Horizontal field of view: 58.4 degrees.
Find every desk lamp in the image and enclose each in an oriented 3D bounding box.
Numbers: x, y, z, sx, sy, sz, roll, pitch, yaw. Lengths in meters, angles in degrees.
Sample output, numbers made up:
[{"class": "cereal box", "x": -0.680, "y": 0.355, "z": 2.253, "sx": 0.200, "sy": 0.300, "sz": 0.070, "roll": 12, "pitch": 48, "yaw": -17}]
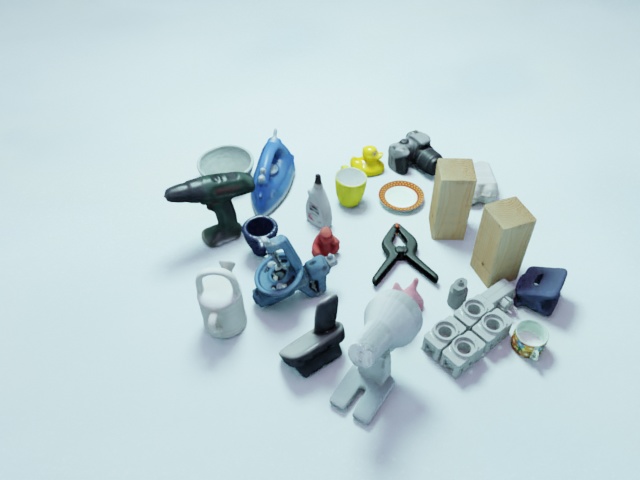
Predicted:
[{"class": "desk lamp", "x": 0.115, "y": 0.231, "z": 1.165, "sx": 0.117, "sy": 0.214, "sz": 0.203, "roll": 24, "pitch": 51, "yaw": 22}]

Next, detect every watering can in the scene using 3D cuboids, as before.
[{"class": "watering can", "x": -0.226, "y": 0.122, "z": 1.290, "sx": 0.101, "sy": 0.194, "sz": 0.172, "roll": -13, "pitch": 47, "yaw": -11}]

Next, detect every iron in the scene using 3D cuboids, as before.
[{"class": "iron", "x": -0.145, "y": -0.194, "z": 1.628, "sx": 0.118, "sy": 0.141, "sz": 0.258, "roll": 6, "pitch": 46, "yaw": 7}]

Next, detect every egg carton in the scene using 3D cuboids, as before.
[{"class": "egg carton", "x": 0.447, "y": -0.167, "z": 1.643, "sx": 0.107, "sy": 0.069, "sz": 0.150, "roll": -3, "pitch": 46, "yaw": -2}]

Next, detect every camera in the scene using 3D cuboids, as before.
[{"class": "camera", "x": 0.294, "y": -0.255, "z": 1.708, "sx": 0.143, "sy": 0.101, "sz": 0.136, "roll": -26, "pitch": 51, "yaw": -22}]

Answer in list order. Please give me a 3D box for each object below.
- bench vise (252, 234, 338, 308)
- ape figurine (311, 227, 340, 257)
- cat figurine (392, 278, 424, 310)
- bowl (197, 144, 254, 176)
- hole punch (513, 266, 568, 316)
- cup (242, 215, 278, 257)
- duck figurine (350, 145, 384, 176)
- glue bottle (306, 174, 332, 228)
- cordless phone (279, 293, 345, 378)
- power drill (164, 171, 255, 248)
[{"class": "bench vise", "x": -0.068, "y": 0.050, "z": 1.338, "sx": 0.208, "sy": 0.220, "sz": 0.121, "roll": -30, "pitch": 52, "yaw": -25}, {"class": "ape figurine", "x": 0.013, "y": 0.005, "z": 1.469, "sx": 0.078, "sy": 0.092, "sz": 0.076, "roll": -9, "pitch": 47, "yaw": -7}, {"class": "cat figurine", "x": 0.188, "y": 0.136, "z": 1.322, "sx": 0.067, "sy": 0.118, "sz": 0.128, "roll": 34, "pitch": 55, "yaw": 29}, {"class": "bowl", "x": -0.273, "y": -0.205, "z": 1.687, "sx": 0.167, "sy": 0.075, "sz": 0.167, "roll": 0, "pitch": 46, "yaw": 1}, {"class": "hole punch", "x": 0.522, "y": 0.111, "z": 1.359, "sx": 0.100, "sy": 0.091, "sz": 0.109, "roll": 23, "pitch": 51, "yaw": 22}, {"class": "cup", "x": -0.149, "y": 0.007, "z": 1.468, "sx": 0.092, "sy": 0.095, "sz": 0.117, "roll": -7, "pitch": 46, "yaw": -6}, {"class": "duck figurine", "x": 0.142, "y": -0.245, "z": 1.711, "sx": 0.104, "sy": 0.086, "sz": 0.077, "roll": 6, "pitch": 46, "yaw": 7}, {"class": "glue bottle", "x": -0.005, "y": -0.108, "z": 1.522, "sx": 0.078, "sy": 0.173, "sz": 0.037, "roll": 31, "pitch": 54, "yaw": 27}, {"class": "cordless phone", "x": -0.017, "y": 0.193, "z": 1.224, "sx": 0.148, "sy": 0.185, "sz": 0.094, "roll": -32, "pitch": 53, "yaw": -26}, {"class": "power drill", "x": -0.273, "y": -0.084, "z": 1.478, "sx": 0.230, "sy": 0.208, "sz": 0.075, "roll": -24, "pitch": 50, "yaw": -20}]
